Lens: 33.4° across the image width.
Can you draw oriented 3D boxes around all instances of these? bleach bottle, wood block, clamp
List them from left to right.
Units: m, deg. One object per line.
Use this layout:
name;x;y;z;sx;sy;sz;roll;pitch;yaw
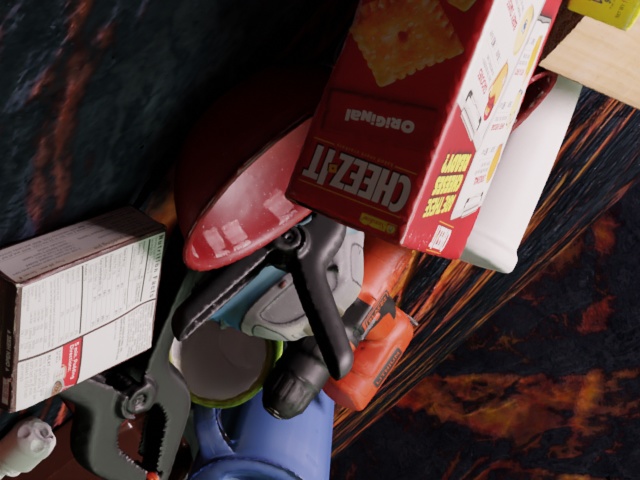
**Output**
clamp;-0.128;0.094;0.736;0.164;0.036;0.210;-36;137;-26
clamp;-0.016;0.013;0.724;0.039;0.120;0.171;128;-14;-63
bleach bottle;0.164;-0.101;0.854;0.251;0.068;0.103;-63;-159;-3
wood block;0.223;-0.158;0.760;0.205;0.091;0.090;12;130;-42

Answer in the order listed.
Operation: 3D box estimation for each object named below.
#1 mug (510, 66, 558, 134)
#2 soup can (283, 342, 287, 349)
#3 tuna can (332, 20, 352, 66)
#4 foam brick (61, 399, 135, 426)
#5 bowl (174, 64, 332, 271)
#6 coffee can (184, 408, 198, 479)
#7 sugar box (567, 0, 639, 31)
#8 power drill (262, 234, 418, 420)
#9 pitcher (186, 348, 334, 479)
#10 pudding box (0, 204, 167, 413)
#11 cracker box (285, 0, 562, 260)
mug;0.114;-0.117;0.775;0.093;0.081;0.117;-47;165;25
soup can;-0.005;0.055;1.026;0.102;0.068;0.068;-37;166;-13
tuna can;0.051;-0.128;0.676;0.086;0.034;0.086;-38;166;-11
foam brick;-0.162;0.107;0.808;0.053;0.051;0.078;-41;166;-2
bowl;-0.032;-0.054;0.640;0.162;0.055;0.162;-38;166;-11
coffee can;-0.134;0.240;1.185;0.103;0.103;0.140;-40;166;-1
sugar box;0.198;-0.220;0.614;0.093;0.048;0.176;96;16;-70
power drill;0.023;0.091;0.929;0.184;0.057;0.187;-54;162;-13
pitcher;-0.052;0.178;1.031;0.242;0.145;0.149;-78;-173;-60
pudding box;-0.142;0.038;0.612;0.113;0.039;0.090;-26;136;-49
cracker box;0.068;-0.103;0.558;0.214;0.072;0.164;-69;163;3
